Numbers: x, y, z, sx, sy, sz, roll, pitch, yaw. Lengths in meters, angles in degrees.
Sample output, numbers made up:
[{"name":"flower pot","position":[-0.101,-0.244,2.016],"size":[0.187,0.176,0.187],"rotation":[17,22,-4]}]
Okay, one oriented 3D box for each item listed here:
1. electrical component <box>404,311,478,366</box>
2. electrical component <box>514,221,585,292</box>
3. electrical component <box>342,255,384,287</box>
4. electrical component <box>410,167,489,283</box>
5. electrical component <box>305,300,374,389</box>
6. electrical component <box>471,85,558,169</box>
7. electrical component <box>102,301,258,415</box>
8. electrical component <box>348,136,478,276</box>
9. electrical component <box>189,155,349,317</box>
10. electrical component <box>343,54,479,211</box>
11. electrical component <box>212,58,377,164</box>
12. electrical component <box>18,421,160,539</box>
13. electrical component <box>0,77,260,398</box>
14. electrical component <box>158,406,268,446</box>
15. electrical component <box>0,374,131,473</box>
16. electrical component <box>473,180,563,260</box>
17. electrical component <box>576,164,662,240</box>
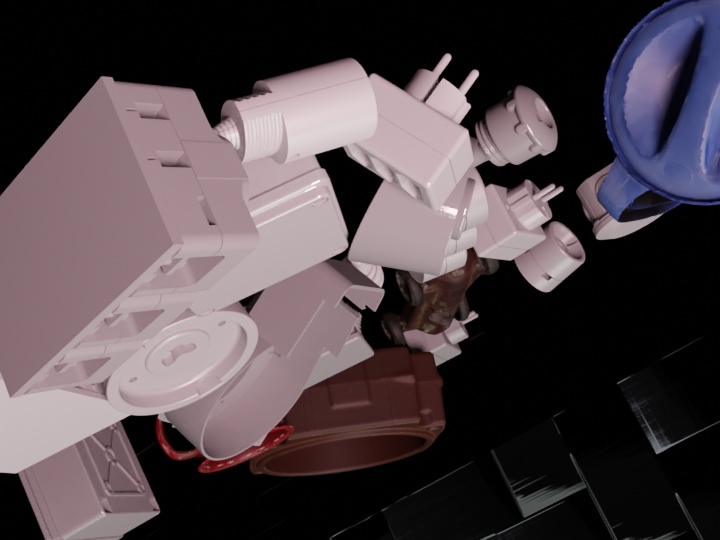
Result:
[{"name":"electrical component","position":[0.092,0.064,1.152],"size":[0.076,0.047,0.083],"rotation":[-29,163,10]},{"name":"electrical component","position":[0.185,-0.014,1.043],"size":[0.047,0.055,0.055],"rotation":[-41,158,31]},{"name":"electrical component","position":[0.000,0.000,0.849],"size":[0.035,0.035,0.061],"rotation":[-25,160,-4]},{"name":"electrical component","position":[0.043,-0.029,0.791],"size":[0.074,0.052,0.138],"rotation":[-22,163,-13]},{"name":"electrical component","position":[-0.042,0.066,0.962],"size":[0.100,0.048,0.099],"rotation":[-26,163,2]},{"name":"electrical component","position":[0.095,-0.088,0.705],"size":[0.062,0.048,0.048],"rotation":[-28,165,29]},{"name":"electrical component","position":[-0.130,0.041,0.724],"size":[0.108,0.060,0.108],"rotation":[-25,151,-15]},{"name":"electrical component","position":[0.037,-0.045,0.678],"size":[0.064,0.099,0.099],"rotation":[16,161,3]},{"name":"electrical component","position":[-0.069,-0.029,0.620],"size":[0.109,0.056,0.108],"rotation":[-25,163,-2]},{"name":"electrical component","position":[0.036,-0.086,0.601],"size":[0.076,0.066,0.047],"rotation":[-54,164,-6]},{"name":"electrical component","position":[-0.037,-0.077,0.545],"size":[0.081,0.043,0.043],"rotation":[-19,162,-21]},{"name":"electrical component","position":[-0.229,0.167,0.892],"size":[0.056,0.108,0.109],"rotation":[-31,163,7]},{"name":"electrical component","position":[-0.125,-0.013,0.530],"size":[0.150,0.089,0.062],"rotation":[-38,160,35]},{"name":"electrical component","position":[-0.119,0.112,0.902],"size":[0.089,0.055,0.050],"rotation":[17,152,-8]},{"name":"electrical component","position":[-0.234,0.077,0.693],"size":[0.105,0.060,0.186],"rotation":[-27,163,5]},{"name":"electrical component","position":[0.129,-0.047,0.870],"size":[0.077,0.047,0.066],"rotation":[-34,162,25]},{"name":"electrical component","position":[0.240,-0.065,0.972],"size":[0.080,0.051,0.080],"rotation":[-24,163,-8]}]
